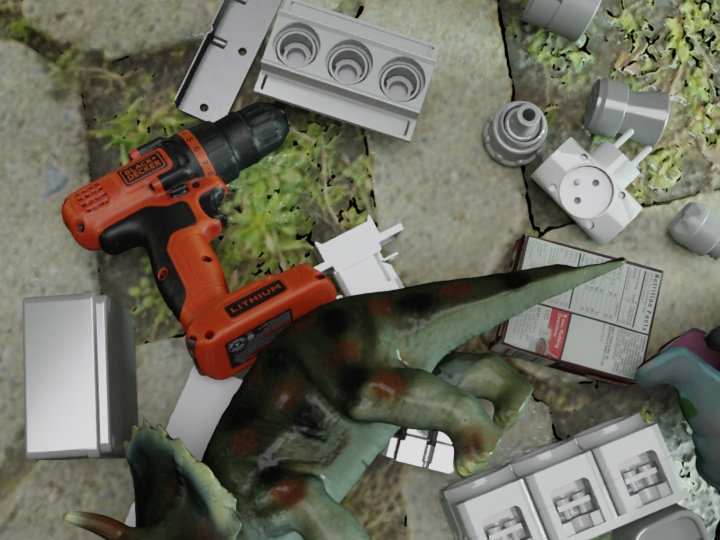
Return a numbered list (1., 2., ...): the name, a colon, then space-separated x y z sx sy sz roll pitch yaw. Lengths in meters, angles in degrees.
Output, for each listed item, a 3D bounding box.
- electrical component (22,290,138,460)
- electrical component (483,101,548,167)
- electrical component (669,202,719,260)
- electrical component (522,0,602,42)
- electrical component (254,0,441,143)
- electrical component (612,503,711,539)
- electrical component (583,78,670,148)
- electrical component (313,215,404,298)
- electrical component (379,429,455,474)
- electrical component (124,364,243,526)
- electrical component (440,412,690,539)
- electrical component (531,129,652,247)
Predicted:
1. electrical component: -0.191 0.076 0.742 0.056 0.108 0.108 -4 80 -2
2. electrical component: 0.122 -0.108 0.819 0.048 0.062 0.048 1 80 -4
3. electrical component: 0.272 -0.024 0.828 0.061 0.035 0.035 35 80 0
4. electrical component: 0.161 -0.211 0.845 0.047 0.055 0.055 25 79 -3
5. electrical component: -0.010 -0.147 0.817 0.121 0.063 0.078 18 79 0
6. electrical component: 0.223 0.214 0.765 0.054 0.059 0.095 -24 91 -5
7. electrical component: 0.207 -0.122 0.836 0.055 0.045 0.045 13 79 -1
8. electrical component: 0.000 0.000 0.803 0.081 0.042 0.063 -28 86 -7
9. electrical component: 0.053 0.114 0.784 0.066 0.048 0.055 14 87 -1
10. electrical component: -0.103 0.152 0.758 0.089 0.061 0.150 23 79 0
11. electrical component: 0.138 0.157 0.759 0.150 0.089 0.061 -21 82 -7
12. electrical component: 0.186 -0.072 0.820 0.079 0.044 0.077 -45 85 9
